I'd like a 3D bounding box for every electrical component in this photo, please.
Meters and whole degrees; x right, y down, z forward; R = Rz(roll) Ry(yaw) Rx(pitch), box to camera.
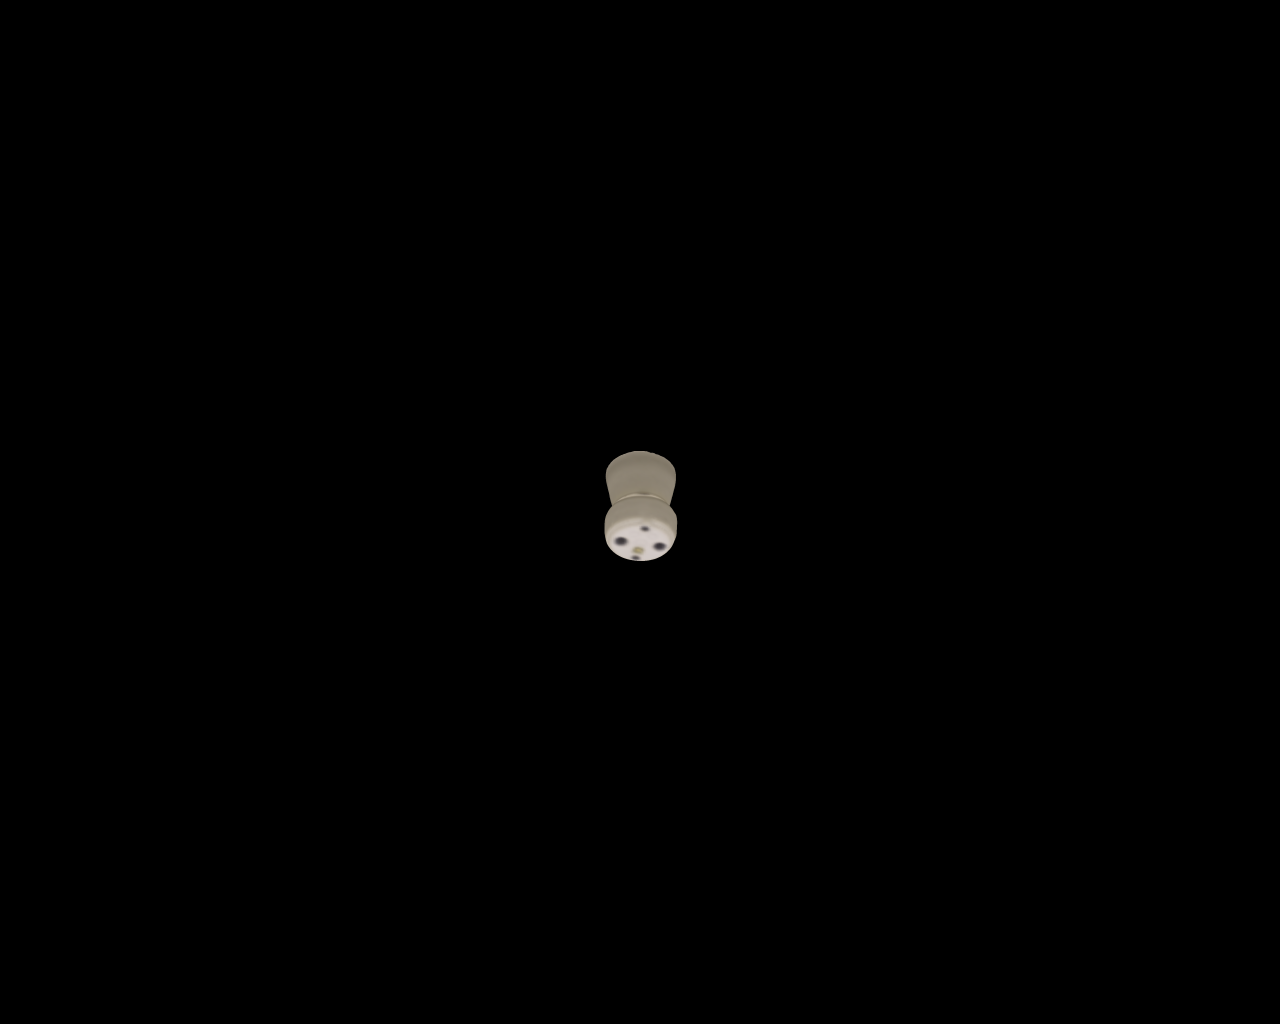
[{"bbox_3d":[0.001,-0.003,0.650,0.045,0.055,0.044,0,-39,0],"label":"electrical component"}]
